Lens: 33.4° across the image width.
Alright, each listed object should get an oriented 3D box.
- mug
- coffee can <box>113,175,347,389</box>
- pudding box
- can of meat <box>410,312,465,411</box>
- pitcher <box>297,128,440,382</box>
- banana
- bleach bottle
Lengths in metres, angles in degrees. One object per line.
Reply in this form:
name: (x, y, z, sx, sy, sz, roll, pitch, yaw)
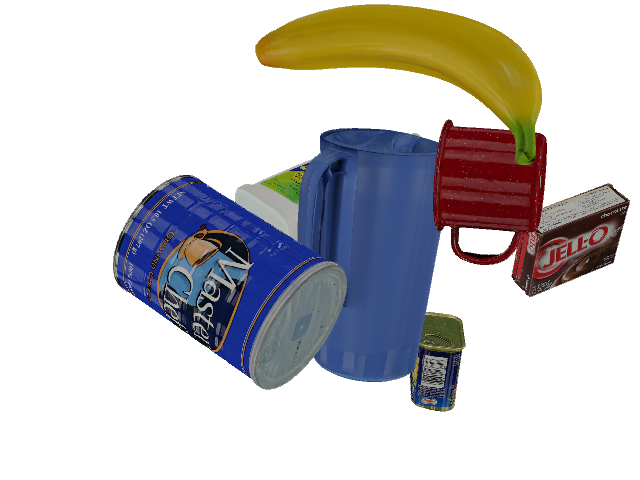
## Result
mug: (0.139, -0.038, 0.870, 0.081, 0.117, 0.093, 6, -7, 15)
coffee can: (-0.066, 0.029, 0.782, 0.140, 0.103, 0.102, 32, 14, 24)
pudding box: (0.255, -0.001, 1.094, 0.113, 0.090, 0.039, -22, 49, -20)
can of meat: (0.138, 0.145, 1.276, 0.057, 0.084, 0.102, 6, 19, 2)
pitcher: (0.047, 0.014, 1.061, 0.149, 0.243, 0.145, 5, 15, -2)
banana: (0.052, -0.106, 0.618, 0.198, 0.069, 0.037, 25, -29, 32)
bleach bottle: (0.024, -0.073, 1.288, 0.250, 0.068, 0.103, -30, 45, -31)
